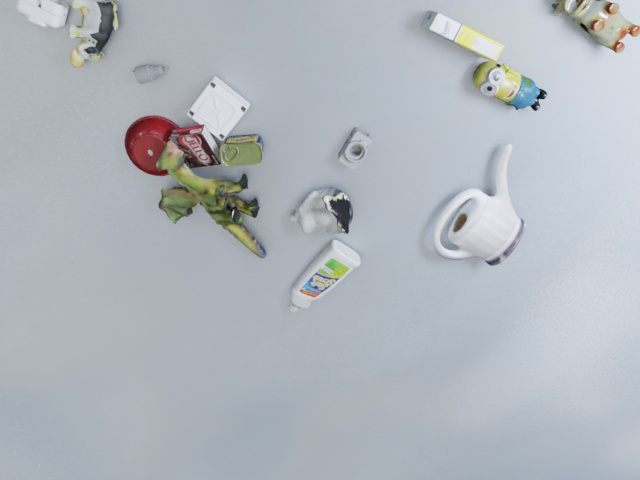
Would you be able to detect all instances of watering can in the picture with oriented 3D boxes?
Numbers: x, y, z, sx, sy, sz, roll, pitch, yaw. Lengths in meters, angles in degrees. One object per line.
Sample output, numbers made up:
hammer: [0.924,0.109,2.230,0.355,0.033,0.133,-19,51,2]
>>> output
watering can: [0.455,-0.070,1.368,0.223,0.106,0.343,30,111,-16]

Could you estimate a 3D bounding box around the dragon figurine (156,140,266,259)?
dragon figurine: [-0.299,-0.084,1.345,0.243,0.125,0.400,3,136,17]

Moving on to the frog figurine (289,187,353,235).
frog figurine: [0.004,-0.069,1.373,0.158,0.125,0.135,-13,133,45]
